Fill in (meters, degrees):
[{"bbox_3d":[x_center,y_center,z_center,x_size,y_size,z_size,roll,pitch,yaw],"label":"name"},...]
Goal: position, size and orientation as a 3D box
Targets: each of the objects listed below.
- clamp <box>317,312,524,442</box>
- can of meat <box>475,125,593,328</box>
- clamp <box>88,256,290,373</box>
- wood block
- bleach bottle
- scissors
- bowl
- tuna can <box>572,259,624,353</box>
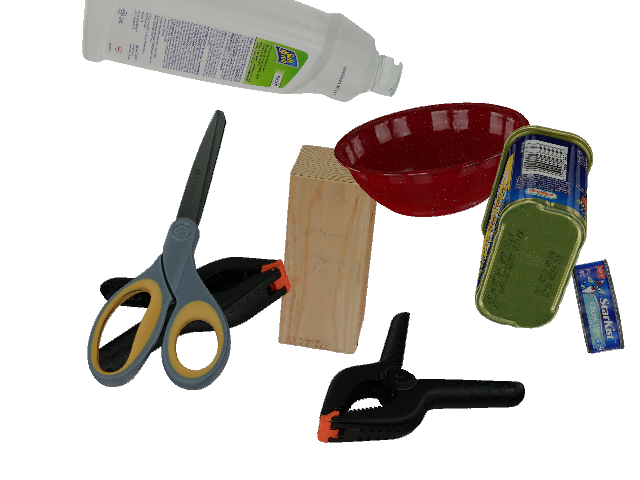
[{"bbox_3d":[0.084,0.144,1.015,0.165,0.036,0.209,26,34,31],"label":"clamp"},{"bbox_3d":[0.134,-0.007,0.673,0.057,0.102,0.084,14,39,5],"label":"can of meat"},{"bbox_3d":[-0.111,0.058,0.868,0.171,0.039,0.120,-13,38,13],"label":"clamp"},{"bbox_3d":[0.010,0.010,1.181,0.090,0.206,0.090,8,26,6],"label":"wood block"},{"bbox_3d":[-0.060,-0.159,0.857,0.250,0.068,0.103,15,-29,-7],"label":"bleach bottle"},{"bbox_3d":[-0.074,0.010,0.679,0.096,0.201,0.016,24,-22,15],"label":"scissors"},{"bbox_3d":[0.095,-0.063,0.889,0.162,0.055,0.162,-10,24,4],"label":"bowl"},{"bbox_3d":[0.260,0.062,1.005,0.034,0.086,0.086,-11,-2,12],"label":"tuna can"}]
